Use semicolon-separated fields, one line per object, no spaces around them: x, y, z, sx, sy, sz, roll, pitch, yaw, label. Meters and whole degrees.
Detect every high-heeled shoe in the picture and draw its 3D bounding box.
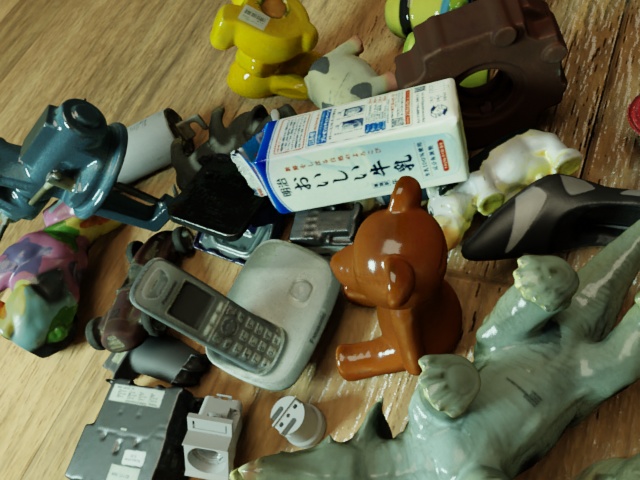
0.260;0.003;0.452;0.249;0.086;0.145;-25;50;2;high-heeled shoe

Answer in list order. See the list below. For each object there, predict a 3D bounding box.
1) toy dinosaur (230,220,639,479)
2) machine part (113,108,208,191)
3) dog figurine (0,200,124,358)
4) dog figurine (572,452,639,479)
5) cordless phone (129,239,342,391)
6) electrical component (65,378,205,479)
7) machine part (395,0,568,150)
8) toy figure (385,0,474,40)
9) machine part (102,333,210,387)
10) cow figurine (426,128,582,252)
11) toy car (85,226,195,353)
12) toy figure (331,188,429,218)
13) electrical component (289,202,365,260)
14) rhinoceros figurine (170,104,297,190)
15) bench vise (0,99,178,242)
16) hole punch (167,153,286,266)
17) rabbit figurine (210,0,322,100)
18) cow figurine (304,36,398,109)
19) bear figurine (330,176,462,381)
0.141;0.113;0.405;0.405;0.192;0.131;-30;70;-17;toy dinosaur
-0.283;-0.130;0.812;0.243;0.079;0.079;-23;52;12;machine part
-0.344;0.026;0.724;0.192;0.108;0.219;28;72;38;dog figurine
0.157;0.187;0.315;0.172;0.190;0.121;-40;50;0;dog figurine
-0.079;0.048;0.520;0.089;0.184;0.146;-3;55;53;cordless phone
-0.190;0.216;0.552;0.115;0.058;0.134;0;60;28;electrical component
0.166;-0.165;0.560;0.179;0.179;0.056;-14;57;18;machine part
0.167;-0.302;0.704;0.180;0.082;0.089;28;72;34;toy figure
-0.189;0.134;0.620;0.139;0.039;0.084;7;55;32;machine part
0.167;-0.055;0.548;0.167;0.068;0.098;-26;46;5;cow figurine
-0.216;0.049;0.656;0.089;0.053;0.202;-17;38;19;toy car
0.071;-0.060;0.603;0.154;0.057;0.064;-22;59;11;toy figure
-0.001;-0.002;0.594;0.119;0.074;0.048;-2;58;29;electrical component
-0.115;-0.125;0.730;0.190;0.073;0.112;-31;50;5;rhinoceros figurine
-0.276;-0.059;0.646;0.223;0.240;0.129;-43;45;26;bench vise
-0.102;-0.033;0.653;0.142;0.092;0.116;17;60;27;hole punch
-0.075;-0.265;0.765;0.162;0.173;0.122;18;60;-15;rabbit figurine
0.038;-0.162;0.673;0.127;0.085;0.195;-28;53;0;cow figurine
0.053;0.043;0.458;0.132;0.195;0.120;-7;60;24;bear figurine
